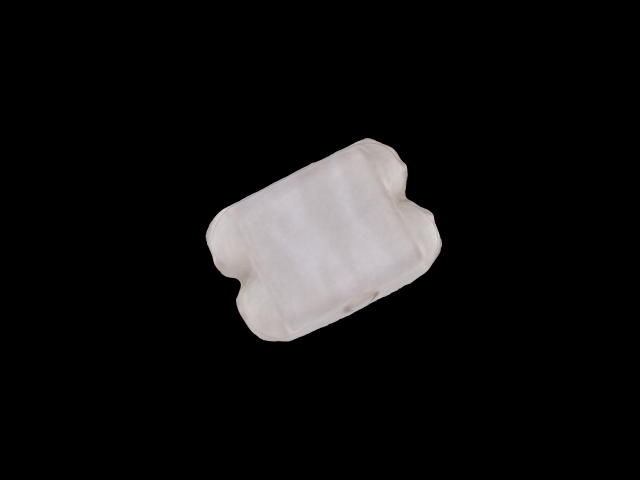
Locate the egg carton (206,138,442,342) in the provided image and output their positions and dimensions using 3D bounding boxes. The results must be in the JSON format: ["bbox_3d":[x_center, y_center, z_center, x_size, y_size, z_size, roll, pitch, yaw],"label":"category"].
[{"bbox_3d":[0.004,0.001,0.400,0.150,0.069,0.107,-28,83,-4],"label":"egg carton"}]
